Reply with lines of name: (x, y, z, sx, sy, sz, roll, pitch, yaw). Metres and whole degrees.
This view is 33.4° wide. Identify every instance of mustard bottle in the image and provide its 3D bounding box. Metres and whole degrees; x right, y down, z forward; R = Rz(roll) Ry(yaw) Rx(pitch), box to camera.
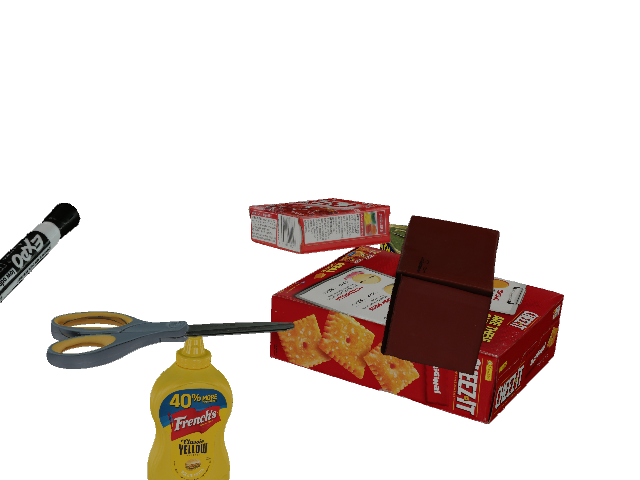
mustard bottle: (-0.151, 0.202, 1.249, 0.096, 0.192, 0.058, 0, 15, -15)

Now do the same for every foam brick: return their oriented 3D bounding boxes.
foam brick: (0.066, 0.027, 0.585, 0.053, 0.051, 0.078, 12, 26, 7)

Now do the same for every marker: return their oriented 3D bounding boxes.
marker: (-0.183, 0.011, 0.658, 0.020, 0.020, 0.121, 0, 30, 21)

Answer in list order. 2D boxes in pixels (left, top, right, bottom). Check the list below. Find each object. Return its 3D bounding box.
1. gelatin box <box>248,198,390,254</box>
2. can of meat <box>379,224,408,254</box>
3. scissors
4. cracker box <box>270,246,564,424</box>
gelatin box: (-0.002, -0.013, 0.776, 0.073, 0.030, 0.089, -6, 9, -26)
can of meat: (0.093, 0.038, 1.159, 0.057, 0.084, 0.102, 5, 18, -12)
scissors: (-0.130, 0.081, 0.855, 0.202, 0.016, 0.096, 3, 21, 14)
cracker box: (0.086, 0.078, 0.956, 0.214, 0.072, 0.163, 14, 23, 28)
